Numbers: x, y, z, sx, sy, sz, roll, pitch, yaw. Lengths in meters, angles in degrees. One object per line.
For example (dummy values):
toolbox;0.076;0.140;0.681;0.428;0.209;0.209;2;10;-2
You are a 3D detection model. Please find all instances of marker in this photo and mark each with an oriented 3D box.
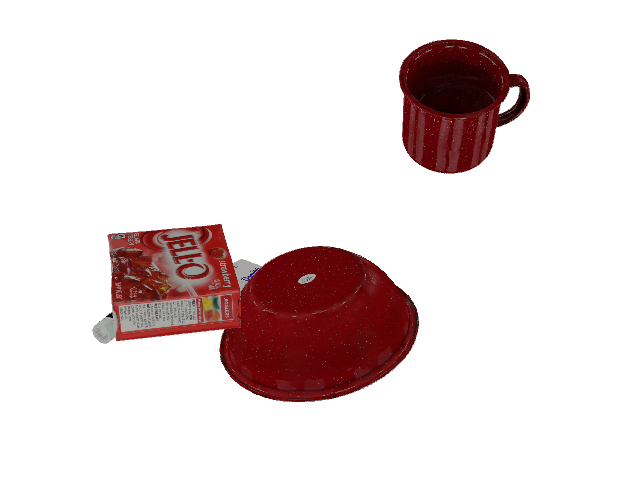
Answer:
marker;-0.164;0.056;0.967;0.020;0.020;0.121;0;25;27

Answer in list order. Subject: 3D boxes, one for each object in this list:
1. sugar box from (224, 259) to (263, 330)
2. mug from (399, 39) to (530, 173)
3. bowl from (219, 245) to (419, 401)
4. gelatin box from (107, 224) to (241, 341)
sugar box;-0.029;0.090;1.158;0.176;0.093;0.048;22;38;34
mug;0.124;-0.115;0.925;0.117;0.093;0.081;-13;-36;-8
bowl;-0.006;0.052;0.839;0.162;0.055;0.162;-8;33;5
gelatin box;-0.089;0.022;0.642;0.073;0.030;0.089;-5;28;-10
